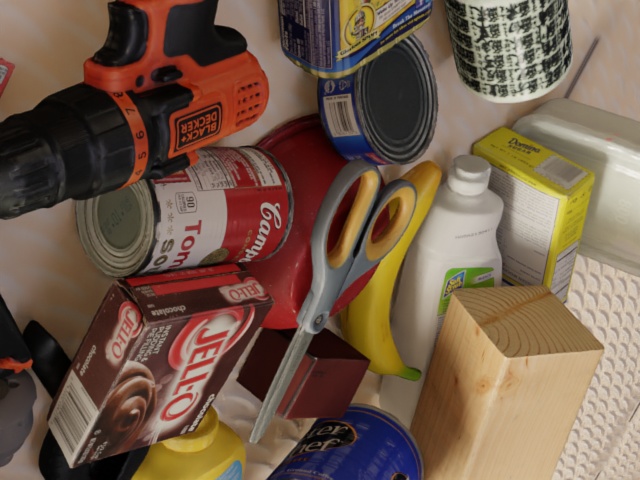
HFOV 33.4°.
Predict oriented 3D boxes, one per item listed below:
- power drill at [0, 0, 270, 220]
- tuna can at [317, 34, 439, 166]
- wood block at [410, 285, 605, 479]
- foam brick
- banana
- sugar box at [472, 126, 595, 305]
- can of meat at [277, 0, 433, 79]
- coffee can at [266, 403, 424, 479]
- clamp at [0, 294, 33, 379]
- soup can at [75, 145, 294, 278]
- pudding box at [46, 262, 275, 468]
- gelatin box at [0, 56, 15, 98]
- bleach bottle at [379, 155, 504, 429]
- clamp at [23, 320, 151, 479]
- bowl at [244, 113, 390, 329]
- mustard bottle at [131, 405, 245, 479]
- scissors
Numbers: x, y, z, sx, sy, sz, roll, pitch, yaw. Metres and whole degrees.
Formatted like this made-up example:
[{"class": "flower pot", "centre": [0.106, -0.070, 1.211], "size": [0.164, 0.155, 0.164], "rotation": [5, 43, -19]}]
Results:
[{"class": "power drill", "centre": [-0.086, -0.111, 0.468], "size": [0.184, 0.057, 0.188], "rotation": [-32, 139, -49]}, {"class": "tuna can", "centre": [0.036, -0.088, 0.661], "size": [0.085, 0.034, 0.086], "rotation": [1, 89, -50]}, {"class": "wood block", "centre": [0.135, 0.147, 0.852], "size": [0.090, 0.090, 0.206], "rotation": [-1, 122, -23]}, {"class": "foam brick", "centre": [-0.010, 0.095, 0.778], "size": [0.078, 0.051, 0.053], "rotation": [14, 106, -56]}, {"class": "banana", "centre": [0.049, 0.031, 0.803], "size": [0.069, 0.037, 0.198], "rotation": [-15, 127, -25]}, {"class": "sugar box", "centre": [0.165, 0.003, 0.883], "size": [0.048, 0.093, 0.176], "rotation": [-34, 142, -31]}, {"class": "can of meat", "centre": [0.021, -0.151, 0.598], "size": [0.102, 0.057, 0.084], "rotation": [-36, 144, -28]}, {"class": "coffee can", "centre": [0.012, 0.198, 0.809], "size": [0.140, 0.103, 0.103], "rotation": [-35, 147, -65]}, {"class": "clamp", "centre": [-0.204, 0.033, 0.471], "size": [0.165, 0.036, 0.209], "rotation": [-50, 152, 19]}, {"class": "soup can", "centre": [-0.073, -0.017, 0.583], "size": [0.102, 0.069, 0.068], "rotation": [-7, 124, -49]}, {"class": "pudding box", "centre": [-0.087, 0.066, 0.577], "size": [0.089, 0.039, 0.114], "rotation": [-7, 139, -47]}, {"class": "gelatin box", "centre": [-0.181, -0.057, 0.445], "size": [0.089, 0.030, 0.073], "rotation": [14, 107, -55]}, {"class": "bleach bottle", "centre": [0.110, 0.044, 0.874], "size": [0.102, 0.068, 0.251], "rotation": [-17, 130, -30]}, {"class": "clamp", "centre": [-0.123, 0.096, 0.647], "size": [0.120, 0.039, 0.172], "rotation": [-22, 137, -34]}, {"class": "bowl", "centre": [-0.005, 0.001, 0.699], "size": [0.161, 0.055, 0.162], "rotation": [-33, 141, -31]}, {"class": "mustard bottle", "centre": [-0.094, 0.176, 0.734], "size": [0.096, 0.058, 0.192], "rotation": [-26, 137, -39]}, {"class": "scissors", "centre": [0.011, 0.038, 0.683], "size": [0.096, 0.016, 0.202], "rotation": [-15, 130, -45]}]
